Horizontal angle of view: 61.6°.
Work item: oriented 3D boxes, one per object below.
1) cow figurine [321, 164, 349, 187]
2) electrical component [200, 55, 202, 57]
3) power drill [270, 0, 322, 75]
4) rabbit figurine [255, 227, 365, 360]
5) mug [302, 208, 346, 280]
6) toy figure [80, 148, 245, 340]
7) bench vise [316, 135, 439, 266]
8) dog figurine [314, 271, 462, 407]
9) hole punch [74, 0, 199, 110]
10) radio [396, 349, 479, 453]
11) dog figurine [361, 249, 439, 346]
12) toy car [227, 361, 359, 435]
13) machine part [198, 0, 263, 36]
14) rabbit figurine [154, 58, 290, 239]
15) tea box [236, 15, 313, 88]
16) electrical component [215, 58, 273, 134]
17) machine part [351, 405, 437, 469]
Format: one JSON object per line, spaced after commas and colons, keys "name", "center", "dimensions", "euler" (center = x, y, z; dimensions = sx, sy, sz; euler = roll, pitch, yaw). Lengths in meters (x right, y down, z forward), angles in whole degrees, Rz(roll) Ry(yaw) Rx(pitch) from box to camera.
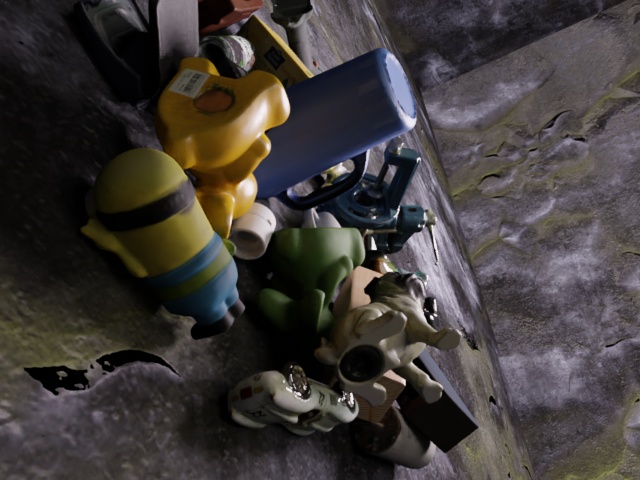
{"name": "cow figurine", "center": [0.036, -0.115, 1.023], "dimensions": [0.098, 0.068, 0.167], "euler": [-84, 150, -60]}
{"name": "electrical component", "center": [-0.171, -0.225, 0.674], "dimensions": [0.063, 0.021, 0.094], "euler": [23, 50, -62]}
{"name": "power drill", "center": [-0.039, -0.356, 1.004], "dimensions": [0.207, 0.086, 0.232], "euler": [85, 0, -49]}
{"name": "rabbit figurine", "center": [-0.008, 0.070, 0.678], "dimensions": [0.159, 0.121, 0.170], "euler": [2, 84, -75]}
{"name": "mug", "center": [-0.002, -0.002, 0.818], "dimensions": [0.109, 0.081, 0.107], "euler": [58, 13, -31]}
{"name": "toy figure", "center": [-0.127, 0.003, 0.476], "dimensions": [0.180, 0.089, 0.082], "euler": [59, 15, -20]}
{"name": "bench vise", "center": [0.113, -0.070, 0.897], "dimensions": [0.240, 0.224, 0.129], "euler": [108, -10, -48]}
{"name": "dog figurine", "center": [0.066, 0.101, 0.677], "dimensions": [0.172, 0.121, 0.191], "euler": [17, 19, -19]}
{"name": "hole punch", "center": [-0.183, -0.204, 0.562], "dimensions": [0.142, 0.092, 0.115], "euler": [-79, 172, -59]}
{"name": "radio", "center": [0.149, 0.214, 0.871], "dimensions": [0.131, 0.073, 0.230], "euler": [46, 6, -34]}
{"name": "dog figurine", "center": [0.134, 0.116, 1.006], "dimensions": [0.219, 0.108, 0.191], "euler": [17, 58, -59]}
{"name": "toy car", "center": [-0.023, 0.180, 0.590], "dimensions": [0.201, 0.073, 0.056], "euler": [39, 33, -53]}
{"name": "machine part", "center": [-0.174, -0.392, 0.738], "dimensions": [0.201, 0.087, 0.201], "euler": [63, 22, -19]}
{"name": "rabbit figurine", "center": [-0.101, -0.075, 0.561], "dimensions": [0.173, 0.122, 0.162], "euler": [93, 9, -59]}
{"name": "tea box", "center": [-0.058, -0.261, 0.848], "dimensions": [0.170, 0.068, 0.098], "euler": [51, 16, 16]}
{"name": "electrical component", "center": [-0.106, -0.186, 0.664], "dimensions": [0.074, 0.048, 0.119], "euler": [22, 38, -61]}
{"name": "machine part", "center": [0.117, 0.299, 0.820], "dimensions": [0.243, 0.079, 0.079], "euler": [45, 31, -49]}
